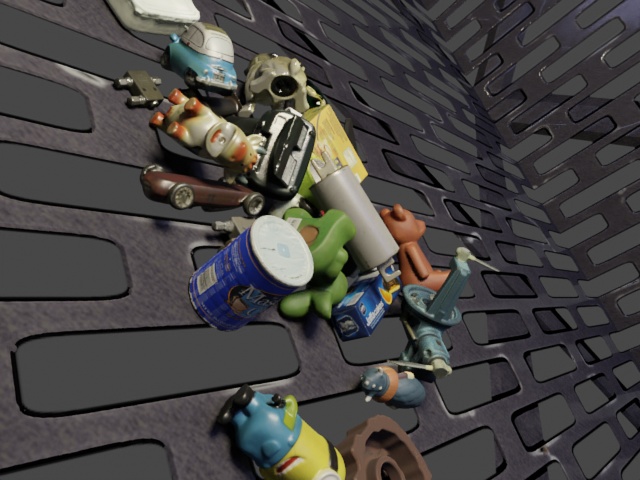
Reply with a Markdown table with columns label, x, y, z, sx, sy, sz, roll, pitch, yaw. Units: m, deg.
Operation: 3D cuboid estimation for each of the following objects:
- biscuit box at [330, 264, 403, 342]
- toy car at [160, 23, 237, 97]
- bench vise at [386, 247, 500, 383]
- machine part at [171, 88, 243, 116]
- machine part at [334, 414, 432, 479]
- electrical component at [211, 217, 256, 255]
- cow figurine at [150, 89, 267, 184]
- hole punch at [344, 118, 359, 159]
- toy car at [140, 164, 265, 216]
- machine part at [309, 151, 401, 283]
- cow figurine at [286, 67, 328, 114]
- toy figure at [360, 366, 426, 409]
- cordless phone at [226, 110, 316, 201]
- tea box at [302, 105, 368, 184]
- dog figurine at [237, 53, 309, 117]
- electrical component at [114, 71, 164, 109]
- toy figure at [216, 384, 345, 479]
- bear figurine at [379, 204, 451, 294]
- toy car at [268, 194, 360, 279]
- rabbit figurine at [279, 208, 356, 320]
| label | x | y | z | sx | sy | sz | roll | pitch | yaw |
| --- | --- | --- | --- | --- | --- | --- | --- | --- | --- |
| biscuit box | 0.086 | 0.106 | 0.962 | 0.062 | 0.059 | 0.203 | 64 | 32 | -8 |
| toy car | -0.200 | -0.318 | 0.925 | 0.109 | 0.102 | 0.162 | 3 | 29 | -38 |
| bench vise | 0.211 | 0.128 | 0.967 | 0.129 | 0.240 | 0.224 | 24 | 22 | -2 |
| machine part | -0.196 | -0.240 | 0.958 | 0.084 | 0.039 | 0.139 | 49 | 33 | 9 |
| machine part | 0.089 | 0.340 | 0.755 | 0.179 | 0.056 | 0.179 | 34 | 36 | -29 |
| electrical component | -0.115 | 0.006 | 0.819 | 0.078 | 0.045 | 0.102 | 53 | 30 | 16 |
| cow figurine | -0.165 | -0.153 | 0.808 | 0.127 | 0.085 | 0.195 | 33 | 0 | -39 |
| hole punch | 0.036 | -0.191 | 1.185 | 0.142 | 0.092 | 0.115 | -84 | 159 | -51 |
| toy car | -0.169 | -0.067 | 0.793 | 0.089 | 0.053 | 0.202 | 26 | 13 | 35 |
| machine part | 0.057 | -0.035 | 0.895 | 0.243 | 0.079 | 0.079 | 58 | 31 | -5 |
| cow figurine | -0.040 | -0.319 | 1.165 | 0.167 | 0.068 | 0.098 | 55 | -12 | 19 |
| toy figure | 0.113 | 0.241 | 0.877 | 0.154 | 0.058 | 0.064 | 28 | 61 | -39 |
| cordless phone | -0.109 | -0.151 | 0.909 | 0.088 | 0.184 | 0.146 | 37 | 68 | -59 |
| tea box | 0.010 | -0.166 | 1.057 | 0.098 | 0.068 | 0.169 | -47 | 118 | -31 |
| dog figurine | -0.090 | -0.334 | 1.064 | 0.121 | 0.172 | 0.191 | 28 | 44 | -37 |
| electrical component | -0.281 | -0.239 | 0.857 | 0.063 | 0.021 | 0.094 | 55 | 31 | 1 |
| toy figure | -0.040 | 0.247 | 0.653 | 0.180 | 0.082 | 0.089 | 47 | 35 | -7 |
| bear figurine | 0.202 | 0.017 | 1.126 | 0.132 | 0.120 | 0.195 | -10 | 84 | -16 |
| toy car | -0.002 | -0.003 | 0.943 | 0.201 | 0.073 | 0.056 | 41 | 7 | -20 |
| rabbit figurine | 0.003 | 0.054 | 0.854 | 0.170 | 0.121 | 0.159 | 64 | 33 | -44 |
